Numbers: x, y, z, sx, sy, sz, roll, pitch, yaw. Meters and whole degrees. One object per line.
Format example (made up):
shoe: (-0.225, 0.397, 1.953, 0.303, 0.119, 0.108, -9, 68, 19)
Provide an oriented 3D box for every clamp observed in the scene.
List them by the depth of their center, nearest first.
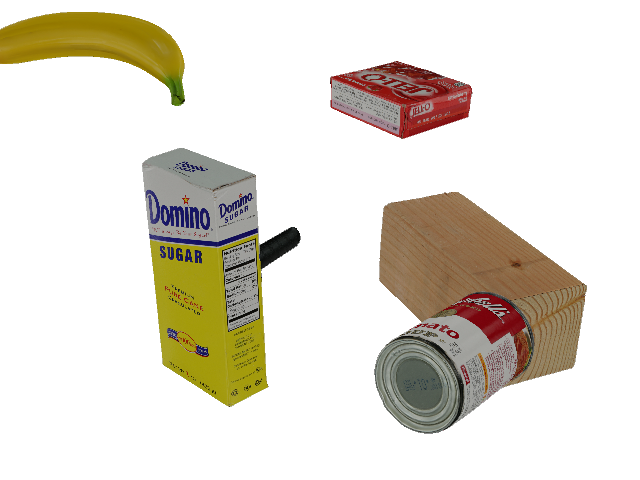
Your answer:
clamp: (-0.091, 0.030, 1.256, 0.120, 0.039, 0.171, -2, 41, 10)

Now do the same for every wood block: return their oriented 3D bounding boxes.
wood block: (0.144, 0.039, 0.999, 0.090, 0.090, 0.206, -11, 30, -23)

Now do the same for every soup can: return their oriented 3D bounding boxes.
soup can: (0.091, 0.081, 0.719, 0.069, 0.068, 0.102, 0, 14, 38)

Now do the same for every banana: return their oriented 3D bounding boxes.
banana: (-0.191, -0.161, 0.885, 0.198, 0.069, 0.037, 13, -39, 18)

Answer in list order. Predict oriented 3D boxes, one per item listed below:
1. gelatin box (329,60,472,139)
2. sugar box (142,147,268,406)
gelatin box: (0.063, -0.113, 0.843, 0.073, 0.030, 0.089, -19, 32, -34)
sugar box: (-0.087, 0.027, 0.800, 0.048, 0.176, 0.093, -24, 31, -36)
